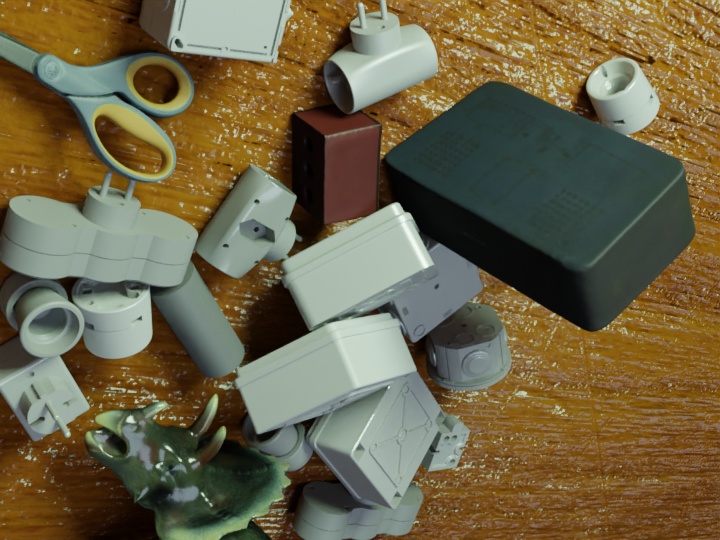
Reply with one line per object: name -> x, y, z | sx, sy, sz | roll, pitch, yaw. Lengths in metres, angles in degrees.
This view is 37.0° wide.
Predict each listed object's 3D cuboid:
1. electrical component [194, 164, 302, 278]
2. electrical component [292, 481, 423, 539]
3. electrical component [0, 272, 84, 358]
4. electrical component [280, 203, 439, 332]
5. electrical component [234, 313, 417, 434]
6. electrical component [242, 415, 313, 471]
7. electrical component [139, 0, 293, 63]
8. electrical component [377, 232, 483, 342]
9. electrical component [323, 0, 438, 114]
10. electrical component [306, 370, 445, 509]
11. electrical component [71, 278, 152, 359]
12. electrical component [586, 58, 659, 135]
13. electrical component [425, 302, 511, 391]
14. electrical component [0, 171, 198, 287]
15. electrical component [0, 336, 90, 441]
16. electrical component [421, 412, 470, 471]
electrical component -> -0.077, -0.030, 0.829 | 0.079, 0.043, 0.077 | 30, 98, -44
electrical component -> 0.004, 0.219, 1.048 | 0.138, 0.052, 0.073 | 3, 116, -38
electrical component -> -0.223, 0.029, 0.750 | 0.045, 0.055, 0.045 | -19, 128, -26
electrical component -> 0.000, 0.000, 0.859 | 0.113, 0.057, 0.078 | -28, 170, 4
electrical component -> -0.027, 0.084, 0.879 | 0.109, 0.056, 0.109 | -28, 170, 27
electrical component -> -0.072, 0.148, 0.950 | 0.045, 0.045, 0.055 | -44, 135, -5
electrical component -> -0.090, -0.177, 0.708 | 0.096, 0.061, 0.061 | -1, 118, -36
electrical component -> 0.055, 0.004, 0.946 | 0.100, 0.048, 0.099 | -37, 134, -12
electrical component -> 0.013, -0.167, 0.806 | 0.077, 0.043, 0.079 | -27, 131, -20
electrical component -> 0.017, 0.143, 0.980 | 0.108, 0.056, 0.108 | -58, 140, -24
electrical component -> -0.179, 0.032, 0.786 | 0.055, 0.055, 0.047 | -20, 132, -25
electrical component -> 0.236, -0.158, 0.972 | 0.055, 0.055, 0.047 | -45, 132, -3
electrical component -> 0.100, 0.071, 1.004 | 0.080, 0.080, 0.051 | -25, 125, -22
electrical component -> -0.175, -0.034, 0.746 | 0.138, 0.052, 0.073 | 5, 115, -40
electrical component -> -0.227, 0.092, 0.774 | 0.047, 0.077, 0.065 | -32, 133, -16
electrical component -> 0.072, 0.162, 1.059 | 0.048, 0.055, 0.066 | 0, 118, -37
